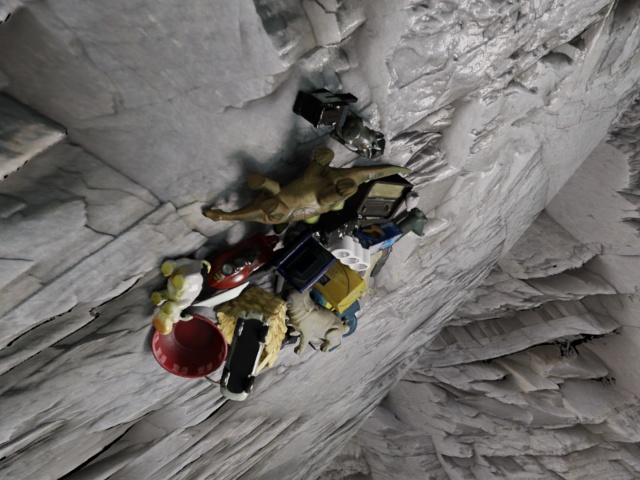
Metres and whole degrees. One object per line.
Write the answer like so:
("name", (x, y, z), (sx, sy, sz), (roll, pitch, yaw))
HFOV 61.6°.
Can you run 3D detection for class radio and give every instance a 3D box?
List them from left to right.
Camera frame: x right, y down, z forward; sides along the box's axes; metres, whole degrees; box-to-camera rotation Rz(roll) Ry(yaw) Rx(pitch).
("radio", (0.139, -0.111, 1.380), (0.229, 0.073, 0.131), (-3, 129, -55))

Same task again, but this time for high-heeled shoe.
("high-heeled shoe", (-0.168, 0.291, 1.500), (0.249, 0.086, 0.145), (-12, 169, -25))

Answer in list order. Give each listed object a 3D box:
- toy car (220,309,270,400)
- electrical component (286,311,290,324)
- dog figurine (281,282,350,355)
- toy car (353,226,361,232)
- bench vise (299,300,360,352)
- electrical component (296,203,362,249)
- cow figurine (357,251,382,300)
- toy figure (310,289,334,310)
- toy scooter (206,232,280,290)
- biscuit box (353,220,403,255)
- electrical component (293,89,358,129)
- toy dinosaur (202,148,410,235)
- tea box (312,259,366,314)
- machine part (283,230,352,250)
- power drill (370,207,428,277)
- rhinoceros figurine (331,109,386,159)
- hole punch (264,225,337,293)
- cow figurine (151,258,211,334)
("toy car", (-0.165, 0.250, 1.172), (0.056, 0.073, 0.201), (-140, -114, -85))
("electrical component", (-0.079, 0.211, 1.544), (0.063, 0.021, 0.094), (-50, 152, 3))
("dog figurine", (-0.010, 0.181, 1.379), (0.172, 0.121, 0.190), (-14, 124, -20))
("toy car", (0.056, 0.036, 1.479), (0.089, 0.053, 0.202), (-1, 128, -52))
("bench vise", (0.031, 0.283, 1.692), (0.224, 0.129, 0.240), (-36, 143, -27))
("electrical component", (0.012, -0.045, 1.237), (0.134, 0.115, 0.058), (-31, 146, -34))
("cow figurine", (0.117, 0.086, 1.552), (0.085, 0.127, 0.194), (-4, 127, -50))
("toy figure", (-0.009, 0.168, 1.529), (0.089, 0.082, 0.180), (-45, 161, 20))
("toy scooter", (-0.149, 0.035, 1.113), (0.184, 0.075, 0.135), (-36, -175, -32))
("biscuit box", (0.149, -0.005, 1.448), (0.059, 0.063, 0.202), (-50, 163, 30))
("electrical component", (0.016, -0.252, 1.019), (0.119, 0.075, 0.047), (-22, 142, -46))
("toy dinosaur", (-0.003, -0.100, 1.084), (0.471, 0.105, 0.198), (-15, 169, -15))
("tea box", (0.027, 0.094, 1.381), (0.098, 0.170, 0.068), (-42, 154, -15))
("machine part", (-0.003, -0.004, 1.310), (0.243, 0.079, 0.079), (-20, 142, -42))
("power drill", (0.232, -0.003, 1.670), (0.207, 0.086, 0.231), (-26, 144, -23))
("rhinoceros figurine", (0.084, -0.213, 1.128), (0.073, 0.112, 0.190), (-51, 161, 10))
("hole punch", (-0.038, 0.041, 1.118), (0.142, 0.092, 0.116), (-46, -170, -6))
("cow figurine", (-0.279, 0.110, 1.072), (0.098, 0.068, 0.167), (-19, 142, -53))
